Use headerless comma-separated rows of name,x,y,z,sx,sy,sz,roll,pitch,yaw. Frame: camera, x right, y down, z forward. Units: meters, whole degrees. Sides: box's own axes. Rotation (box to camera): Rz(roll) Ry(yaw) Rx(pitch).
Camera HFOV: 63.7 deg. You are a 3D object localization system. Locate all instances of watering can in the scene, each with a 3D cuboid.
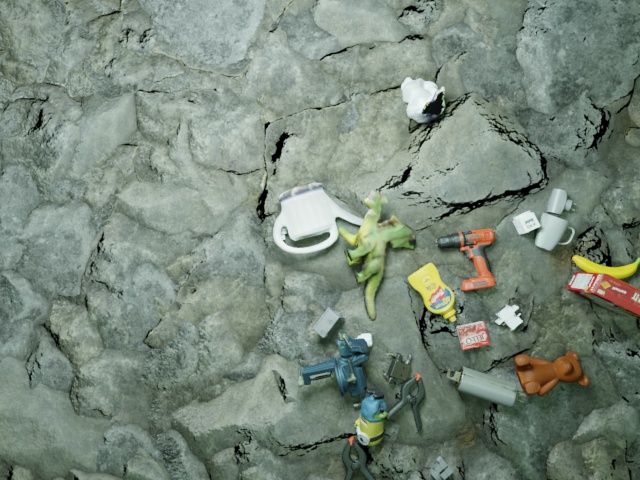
watering can,0.005,-0.085,1.688,0.348,0.103,0.225,-17,84,-7

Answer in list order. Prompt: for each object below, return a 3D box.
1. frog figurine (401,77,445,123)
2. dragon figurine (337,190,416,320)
frog figurine,0.329,-0.461,1.695,0.162,0.122,0.136,38,101,44
dragon figurine,0.199,0.035,1.638,0.243,0.123,0.405,-23,109,-8
